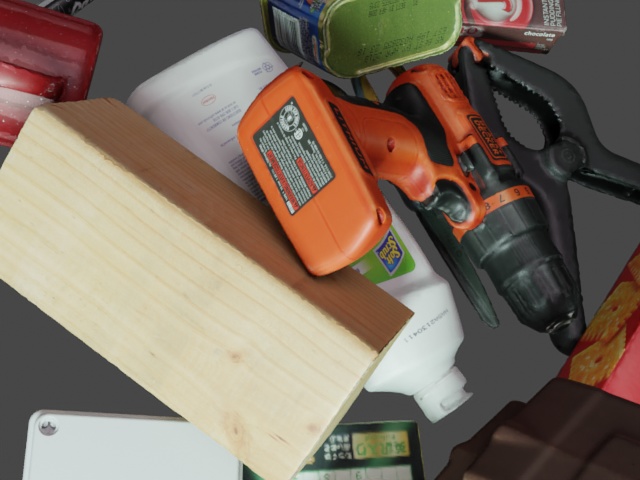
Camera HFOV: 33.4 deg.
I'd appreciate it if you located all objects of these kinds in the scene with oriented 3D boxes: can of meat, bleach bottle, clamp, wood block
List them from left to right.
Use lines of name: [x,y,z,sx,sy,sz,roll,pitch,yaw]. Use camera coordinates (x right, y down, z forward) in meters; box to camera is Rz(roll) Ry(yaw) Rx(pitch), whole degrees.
wood block: [-0.066,0.021,0.555,0.206,0.090,0.090,36,108,8]
bleach bottle: [-0.004,0.001,0.623,0.102,0.068,0.251,-33,82,-22]
can of meat: [0.026,-0.143,0.666,0.102,0.057,0.084,-19,31,-20]
clamp: [0.163,-0.049,0.696,0.164,0.036,0.210,-29,82,-24]

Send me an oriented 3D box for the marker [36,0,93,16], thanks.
marker: [-0.150,-0.158,0.674,0.020,0.020,0.121,43,65,5]

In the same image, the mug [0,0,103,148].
mug: [-0.169,-0.092,0.593,0.081,0.117,0.093,15,93,-13]

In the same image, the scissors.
scissors: [0.042,-0.033,0.670,0.096,0.016,0.202,-8,70,-19]

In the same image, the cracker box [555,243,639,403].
cracker box: [0.249,0.072,0.633,0.164,0.072,0.213,42,66,-7]

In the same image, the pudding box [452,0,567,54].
pudding box: [0.117,-0.187,0.738,0.090,0.039,0.113,3,67,-12]

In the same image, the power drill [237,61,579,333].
power drill: [0.054,-0.023,0.587,0.187,0.057,0.184,-1,55,-52]
